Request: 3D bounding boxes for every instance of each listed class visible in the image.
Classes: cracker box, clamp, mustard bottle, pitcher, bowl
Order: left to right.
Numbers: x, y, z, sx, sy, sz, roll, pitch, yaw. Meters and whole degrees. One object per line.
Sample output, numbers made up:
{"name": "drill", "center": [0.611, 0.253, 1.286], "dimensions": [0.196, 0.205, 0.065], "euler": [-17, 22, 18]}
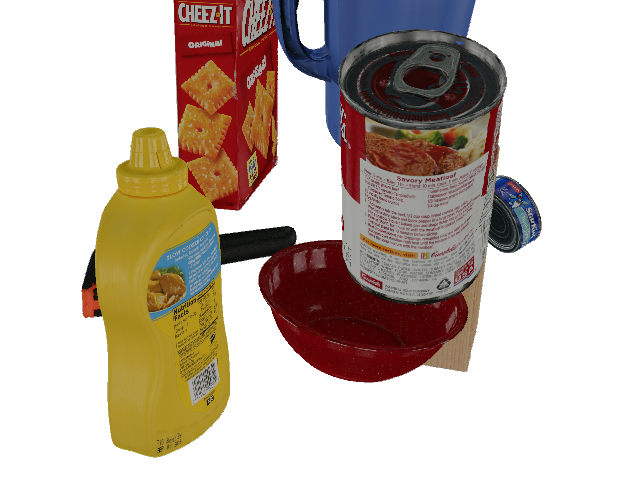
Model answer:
{"name": "clamp", "center": [-0.147, 0.006, 0.972], "dimensions": [0.165, 0.036, 0.209], "euler": [26, 39, 31]}
{"name": "mustard bottle", "center": [-0.095, 0.026, 0.641], "dimensions": [0.058, 0.192, 0.096], "euler": [10, 25, 25]}
{"name": "cracker box", "center": [-0.089, -0.157, 1.081], "dimensions": [0.072, 0.214, 0.164], "euler": [6, 22, 10]}
{"name": "bowl", "center": [0.029, 0.061, 0.822], "dimensions": [0.162, 0.055, 0.162], "euler": [7, 27, -4]}
{"name": "pitcher", "center": [0.052, -0.179, 0.879], "dimensions": [0.149, 0.144, 0.243], "euler": [21, -38, 15]}

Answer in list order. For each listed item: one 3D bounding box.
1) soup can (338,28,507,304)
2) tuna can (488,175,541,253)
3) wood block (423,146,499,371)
{"name": "soup can", "center": [0.042, -0.030, 0.463], "dimensions": [0.068, 0.102, 0.068], "euler": [-1, 43, 1]}
{"name": "tuna can", "center": [0.210, -0.029, 1.221], "dimensions": [0.033, 0.086, 0.086], "euler": [-30, 12, -22]}
{"name": "wood block", "center": [0.111, 0.013, 1.021], "dimensions": [0.091, 0.206, 0.090], "euler": [9, 34, 12]}
